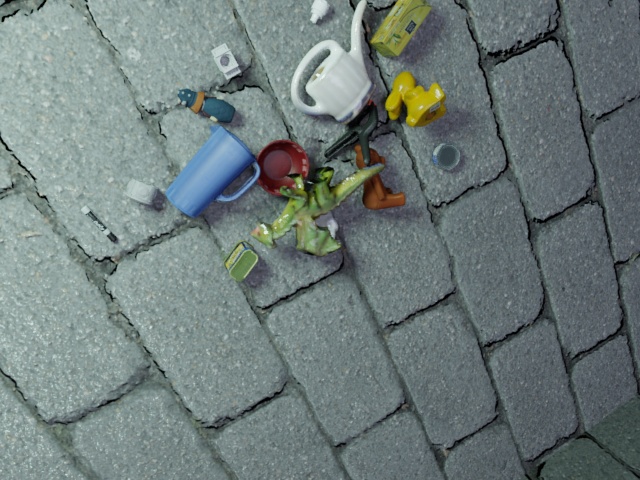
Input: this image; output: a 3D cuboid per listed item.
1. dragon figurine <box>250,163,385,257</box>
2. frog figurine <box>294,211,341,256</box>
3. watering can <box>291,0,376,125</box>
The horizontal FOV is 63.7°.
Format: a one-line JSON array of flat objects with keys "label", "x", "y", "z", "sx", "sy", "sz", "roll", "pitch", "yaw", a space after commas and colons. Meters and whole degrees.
[{"label": "dragon figurine", "x": 0.004, "y": -0.073, "z": 1.458, "sx": 0.411, "sy": 0.239, "sz": 0.124, "roll": -11, "pitch": 19, "yaw": -11}, {"label": "frog figurine", "x": -0.015, "y": -0.038, "z": 1.556, "sx": 0.137, "sy": 0.161, "sz": 0.121, "roll": -17, "pitch": -17, "yaw": 3}, {"label": "watering can", "x": 0.073, "y": -0.475, "z": 1.443, "sx": 0.222, "sy": 0.348, "sz": 0.105, "roll": 40, "pitch": 0, "yaw": -27}]
